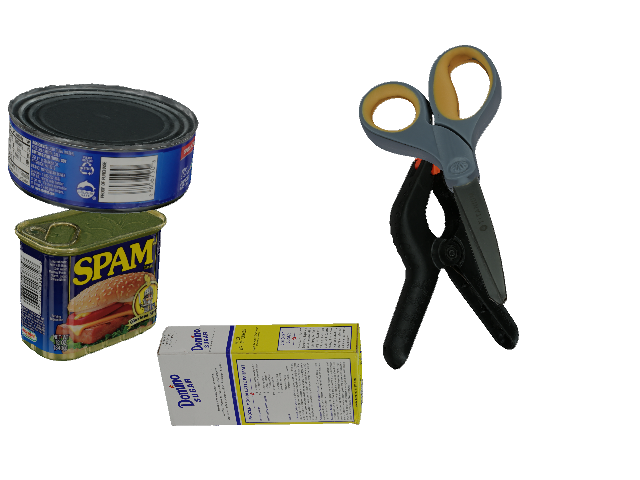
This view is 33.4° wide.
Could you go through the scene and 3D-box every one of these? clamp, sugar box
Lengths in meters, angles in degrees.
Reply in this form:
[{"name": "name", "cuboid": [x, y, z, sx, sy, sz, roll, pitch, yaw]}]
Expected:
[{"name": "clamp", "cuboid": [0.087, 0.019, 0.843, 0.120, 0.171, 0.039, -16, -1, -31]}, {"name": "sugar box", "cuboid": [-0.051, 0.121, 0.958, 0.176, 0.093, 0.048, 1, 36, 6]}]

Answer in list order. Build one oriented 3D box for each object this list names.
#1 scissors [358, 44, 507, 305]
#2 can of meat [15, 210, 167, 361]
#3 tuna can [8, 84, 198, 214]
[{"name": "scissors", "cuboid": [0.061, -0.039, 0.605, 0.096, 0.201, 0.016, -8, -43, 21]}, {"name": "can of meat", "cuboid": [-0.157, 0.026, 0.733, 0.058, 0.084, 0.101, 23, 27, 35]}, {"name": "tuna can", "cuboid": [-0.101, -0.044, 0.496, 0.086, 0.034, 0.086, 7, 24, -4]}]
